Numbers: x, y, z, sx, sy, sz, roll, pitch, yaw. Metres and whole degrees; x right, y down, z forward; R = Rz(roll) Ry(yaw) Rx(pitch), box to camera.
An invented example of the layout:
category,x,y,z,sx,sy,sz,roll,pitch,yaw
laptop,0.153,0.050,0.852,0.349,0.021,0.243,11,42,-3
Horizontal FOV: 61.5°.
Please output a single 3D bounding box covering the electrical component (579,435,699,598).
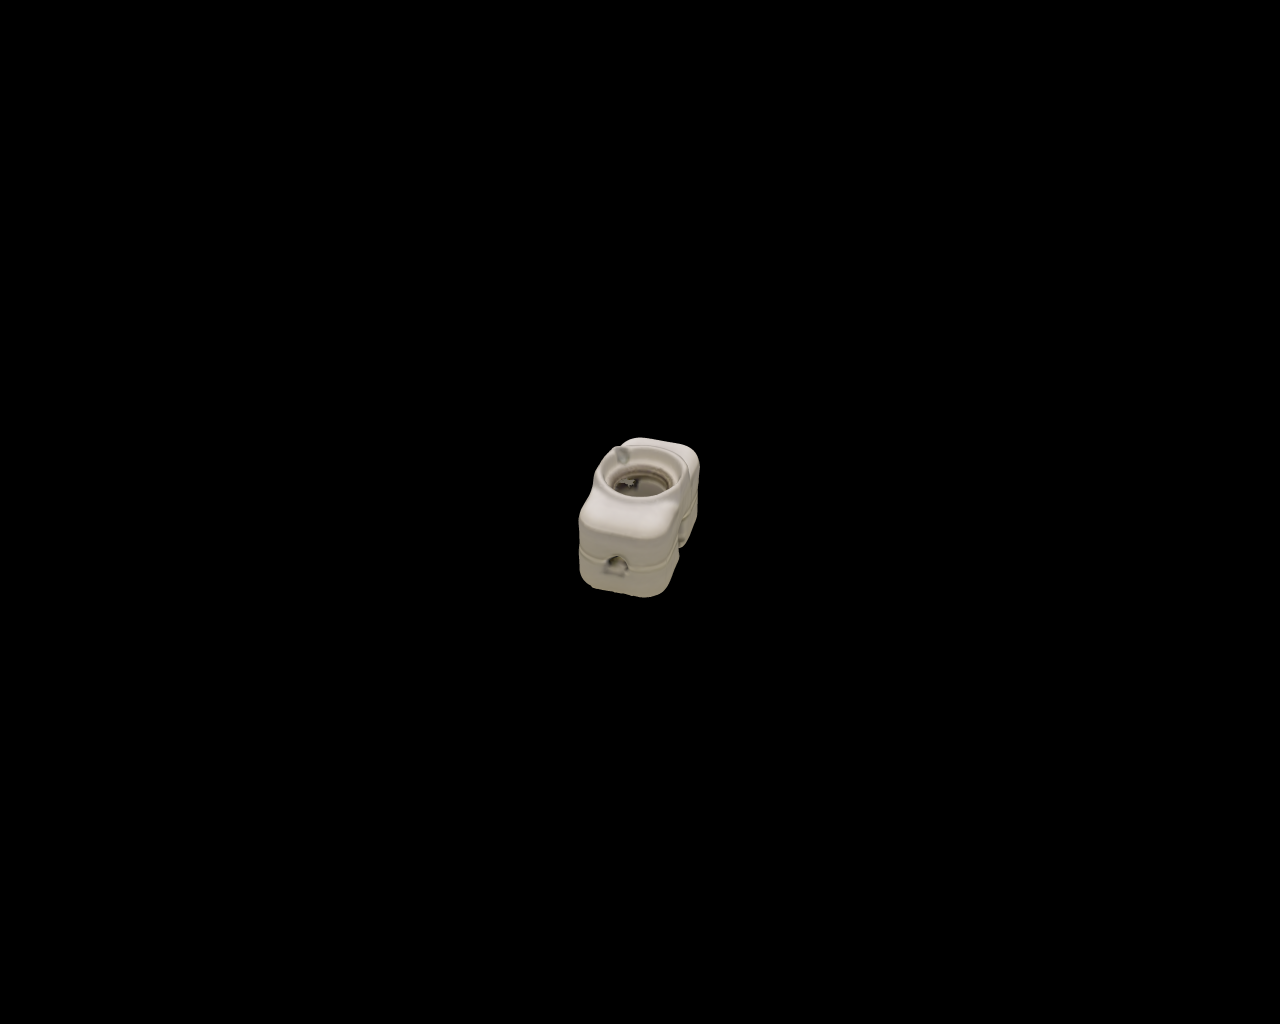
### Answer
category,x,y,z,sx,sy,sz,roll,pitch,yaw
electrical component,0.001,-0.003,0.650,0.054,0.059,0.095,11,39,14
